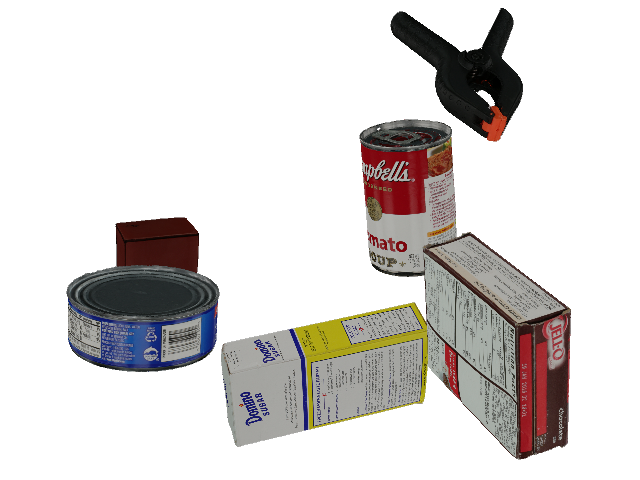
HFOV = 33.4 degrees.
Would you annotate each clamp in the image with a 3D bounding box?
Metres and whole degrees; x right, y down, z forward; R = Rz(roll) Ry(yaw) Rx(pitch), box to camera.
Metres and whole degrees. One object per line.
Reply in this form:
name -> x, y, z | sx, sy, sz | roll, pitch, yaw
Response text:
clamp -> 0.129, -0.160, 0.983 | 0.120, 0.171, 0.039 | -2, -44, -1

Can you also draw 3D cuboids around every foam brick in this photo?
foam brick -> -0.170, 0.010, 1.106 | 0.078, 0.051, 0.053 | -6, 22, -19

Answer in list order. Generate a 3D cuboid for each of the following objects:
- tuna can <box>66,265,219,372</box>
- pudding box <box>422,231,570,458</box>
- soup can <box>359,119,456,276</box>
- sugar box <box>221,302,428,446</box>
tuna can -> -0.101, 0.043, 0.609 | 0.086, 0.034, 0.086 | 3, 17, -1
pudding box -> 0.101, 0.058, 0.622 | 0.039, 0.090, 0.114 | -14, 28, -20
soup can -> 0.066, -0.032, 0.798 | 0.068, 0.102, 0.068 | -5, 23, 2
sugar box -> 0.004, 0.115, 0.925 | 0.176, 0.093, 0.048 | -9, 38, -10
